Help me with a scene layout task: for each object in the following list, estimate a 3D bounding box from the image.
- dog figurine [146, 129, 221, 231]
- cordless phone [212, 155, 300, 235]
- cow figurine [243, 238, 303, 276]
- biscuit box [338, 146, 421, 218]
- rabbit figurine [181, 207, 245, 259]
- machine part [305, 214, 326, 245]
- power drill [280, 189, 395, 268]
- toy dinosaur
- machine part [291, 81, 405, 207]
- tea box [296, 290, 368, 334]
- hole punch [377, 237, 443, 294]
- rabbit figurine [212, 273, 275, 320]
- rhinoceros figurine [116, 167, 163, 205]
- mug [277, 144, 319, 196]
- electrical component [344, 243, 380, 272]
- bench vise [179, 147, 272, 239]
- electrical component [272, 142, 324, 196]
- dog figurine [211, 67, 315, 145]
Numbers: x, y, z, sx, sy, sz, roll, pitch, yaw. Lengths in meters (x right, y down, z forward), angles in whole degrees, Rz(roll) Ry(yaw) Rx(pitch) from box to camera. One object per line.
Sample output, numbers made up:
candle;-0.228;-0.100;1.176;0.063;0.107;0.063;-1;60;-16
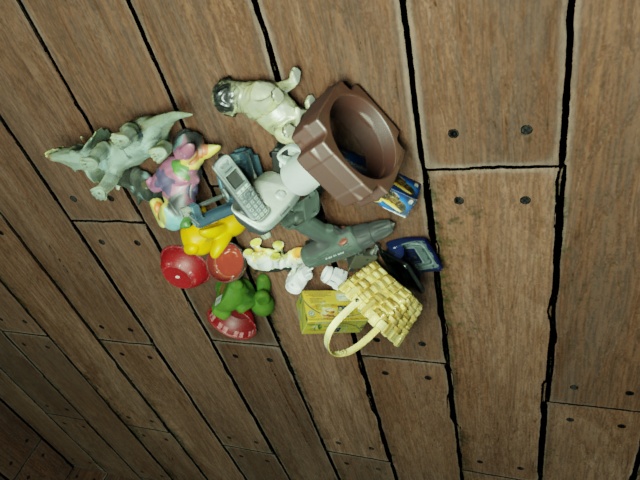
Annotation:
dog figurine;-0.307;-0.142;1.233;0.108;0.191;0.219;-4;158;-42
cordless phone;-0.139;-0.116;1.117;0.089;0.146;0.184;0;131;47
cow figurine;-0.109;0.054;1.406;0.168;0.068;0.098;7;140;20
biscuit box;0.111;-0.124;1.147;0.203;0.063;0.059;24;136;-2
rabbit figurine;-0.260;-0.032;1.343;0.173;0.162;0.121;-19;112;14
machine part;-0.003;-0.004;1.329;0.084;0.039;0.138;14;137;16
power drill;0.027;-0.030;1.217;0.232;0.086;0.207;-28;142;24
toy dinosaur;-0.426;-0.219;1.218;0.405;0.192;0.131;-20;127;16
machine part;0.056;-0.178;1.015;0.201;0.201;0.087;43;137;-20
tea box;0.030;0.189;1.414;0.170;0.098;0.068;3;140;-18
hole punch;0.214;0.050;1.269;0.142;0.092;0.116;51;166;-32
rabbit figurine;-0.199;0.157;1.535;0.170;0.121;0.159;23;133;-27
rhinoceros figurine;-0.427;-0.128;1.362;0.190;0.073;0.112;31;146;-12
mug;-0.025;-0.154;1.070;0.109;0.081;0.107;43;139;-18
electrical component;0.098;0.036;1.326;0.078;0.045;0.102;-2;141;-15
bench vise;-0.197;-0.083;1.209;0.129;0.240;0.223;28;135;46
electrical component;-0.043;-0.167;1.172;0.115;0.058;0.134;11;135;9
dog figurine;-0.116;-0.256;1.096;0.191;0.121;0.172;3;125;36
